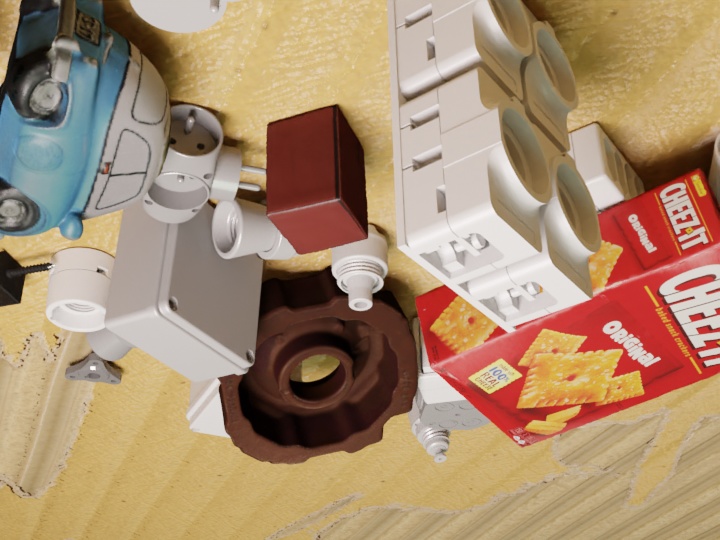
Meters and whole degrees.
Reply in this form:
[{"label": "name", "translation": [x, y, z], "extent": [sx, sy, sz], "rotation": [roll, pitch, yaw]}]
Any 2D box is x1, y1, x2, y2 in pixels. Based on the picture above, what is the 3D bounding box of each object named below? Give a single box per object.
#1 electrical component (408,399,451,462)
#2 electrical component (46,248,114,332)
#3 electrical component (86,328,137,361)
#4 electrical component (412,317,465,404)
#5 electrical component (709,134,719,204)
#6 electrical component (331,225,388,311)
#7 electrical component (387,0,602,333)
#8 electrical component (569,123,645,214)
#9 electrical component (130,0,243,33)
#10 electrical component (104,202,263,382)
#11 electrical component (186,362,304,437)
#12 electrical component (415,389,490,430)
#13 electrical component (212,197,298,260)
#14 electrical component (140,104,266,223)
[{"label": "electrical component", "translation": [0.070, 0.151, 1.044], "extent": [0.040, 0.078, 0.040], "rotation": [-7, 136, -7]}, {"label": "electrical component", "translation": [-0.219, 0.017, 0.846], "extent": [0.055, 0.047, 0.055], "rotation": [-1, 147, 0]}, {"label": "electrical component", "translation": [-0.194, 0.046, 0.895], "extent": [0.055, 0.045, 0.045], "rotation": [-27, 139, 34]}, {"label": "electrical component", "translation": [0.082, 0.073, 0.930], "extent": [0.096, 0.061, 0.061], "rotation": [-8, 147, 11]}, {"label": "electrical component", "translation": [0.264, -0.060, 0.744], "extent": [0.043, 0.043, 0.081], "rotation": [-6, 147, 8]}, {"label": "electrical component", "translation": [0.000, 0.000, 0.812], "extent": [0.043, 0.062, 0.043], "rotation": [-1, 147, -1]}, {"label": "electrical component", "translation": [0.071, -0.076, 0.578], "extent": [0.060, 0.186, 0.105], "rotation": [-22, 142, 30]}, {"label": "electrical component", "translation": [0.150, -0.050, 0.752], "extent": [0.076, 0.047, 0.083], "rotation": [-21, 143, 28]}, {"label": "electrical component", "translation": [-0.066, -0.162, 0.545], "extent": [0.052, 0.073, 0.138], "rotation": [27, 139, -37]}, {"label": "electrical component", "translation": [-0.125, 0.011, 0.784], "extent": [0.056, 0.108, 0.109], "rotation": [-15, 145, 26]}, {"label": "electrical component", "translation": [-0.106, 0.107, 0.982], "extent": [0.078, 0.057, 0.113], "rotation": [14, 145, -22]}, {"label": "electrical component", "translation": [0.090, 0.112, 1.002], "extent": [0.080, 0.051, 0.080], "rotation": [-1, 148, 0]}, {"label": "electrical component", "translation": [-0.072, -0.030, 0.770], "extent": [0.055, 0.045, 0.045], "rotation": [1, 151, -34]}, {"label": "electrical component", "translation": [-0.103, -0.067, 0.721], "extent": [0.079, 0.044, 0.077], "rotation": [9, 146, -16]}]
